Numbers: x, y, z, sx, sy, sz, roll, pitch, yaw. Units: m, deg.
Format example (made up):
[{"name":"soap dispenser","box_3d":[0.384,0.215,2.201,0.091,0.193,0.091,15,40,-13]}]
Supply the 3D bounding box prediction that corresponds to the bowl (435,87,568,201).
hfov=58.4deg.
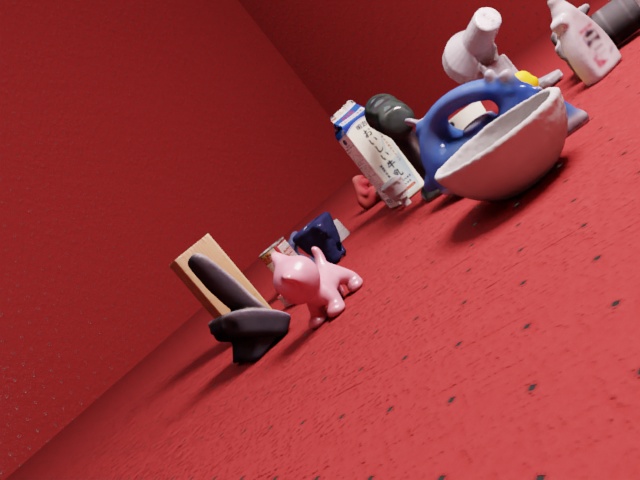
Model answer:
[{"name":"bowl","box_3d":[0.219,-0.095,0.659,0.167,0.075,0.167,-39,6,5]}]

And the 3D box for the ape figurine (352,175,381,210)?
[{"name":"ape figurine","box_3d":[0.122,-0.134,1.526,0.076,0.092,0.078,-38,6,13]}]

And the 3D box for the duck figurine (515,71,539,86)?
[{"name":"duck figurine","box_3d":[0.338,-0.232,0.925,0.077,0.086,0.105,-36,7,31]}]

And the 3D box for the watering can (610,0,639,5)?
[{"name":"watering can","box_3d":[0.554,-0.488,1.015,0.172,0.194,0.101,-34,7,39]}]

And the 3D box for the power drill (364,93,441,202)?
[{"name":"power drill","box_3d":[0.154,-0.174,1.023,0.075,0.208,0.229,-38,6,6]}]

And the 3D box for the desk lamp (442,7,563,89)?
[{"name":"desk lamp","box_3d":[0.374,-0.380,1.222,0.118,0.213,0.203,-40,6,-10]}]

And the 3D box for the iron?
[{"name":"iron","box_3d":[0.231,-0.167,0.813,0.119,0.141,0.257,-43,7,-35]}]

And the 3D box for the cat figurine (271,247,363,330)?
[{"name":"cat figurine","box_3d":[-0.015,0.052,0.781,0.067,0.118,0.128,-35,7,34]}]

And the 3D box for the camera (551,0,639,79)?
[{"name":"camera","box_3d":[0.480,-0.365,0.991,0.136,0.101,0.143,-35,7,33]}]

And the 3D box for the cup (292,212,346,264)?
[{"name":"cup","box_3d":[0.010,0.004,1.125,0.092,0.095,0.117,-40,6,-13]}]

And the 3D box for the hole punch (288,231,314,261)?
[{"name":"hole punch","box_3d":[-0.066,0.043,1.328,0.101,0.091,0.108,-38,6,8]}]

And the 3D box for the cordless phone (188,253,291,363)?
[{"name":"cordless phone","box_3d":[-0.145,0.099,0.908,0.094,0.185,0.147,-43,7,-33]}]

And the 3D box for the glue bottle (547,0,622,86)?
[{"name":"glue bottle","box_3d":[0.393,-0.328,0.887,0.078,0.173,0.037,-42,7,-26]}]
